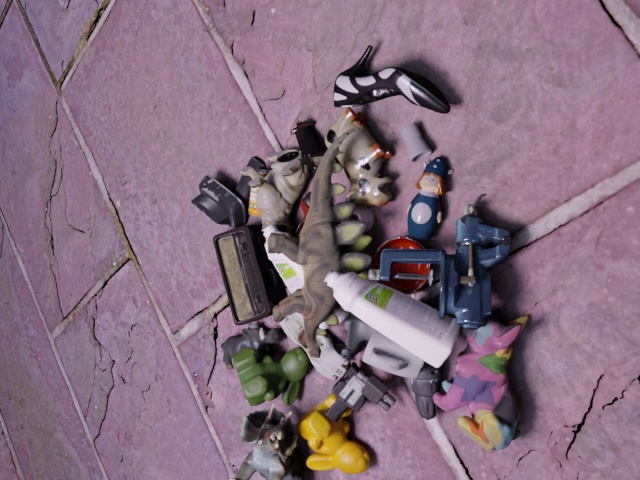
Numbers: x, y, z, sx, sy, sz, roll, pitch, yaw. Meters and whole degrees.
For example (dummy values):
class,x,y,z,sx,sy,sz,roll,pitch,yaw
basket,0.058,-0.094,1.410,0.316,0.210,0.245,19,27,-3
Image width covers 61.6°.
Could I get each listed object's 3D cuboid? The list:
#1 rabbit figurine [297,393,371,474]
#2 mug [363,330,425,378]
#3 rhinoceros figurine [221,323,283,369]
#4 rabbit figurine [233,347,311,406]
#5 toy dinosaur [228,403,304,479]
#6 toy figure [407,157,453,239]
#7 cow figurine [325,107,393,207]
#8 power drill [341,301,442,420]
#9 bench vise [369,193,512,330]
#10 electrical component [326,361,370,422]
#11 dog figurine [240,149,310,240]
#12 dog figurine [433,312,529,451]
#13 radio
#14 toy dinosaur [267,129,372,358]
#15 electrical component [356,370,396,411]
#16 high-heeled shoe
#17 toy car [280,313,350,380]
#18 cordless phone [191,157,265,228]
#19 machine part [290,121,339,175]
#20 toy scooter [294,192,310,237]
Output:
class,x,y,z,sx,sy,sz,roll,pitch,yaw
rabbit figurine,0.029,0.448,1.180,0.173,0.122,0.162,43,124,7
mug,0.140,0.209,0.985,0.107,0.109,0.080,21,98,14
rhinoceros figurine,-0.165,0.262,1.329,0.190,0.073,0.112,-20,73,39
rabbit figurine,-0.094,0.316,1.236,0.121,0.170,0.158,-124,17,-49
toy dinosaur,-0.092,0.525,1.251,0.131,0.192,0.404,8,142,24
toy figure,0.205,-0.079,1.008,0.064,0.058,0.154,10,104,-4
cow figurine,0.079,-0.151,1.074,0.127,0.085,0.195,-40,75,27
power drill,0.146,0.228,1.081,0.208,0.086,0.231,11,103,40
bench vise,0.206,0.040,0.935,0.241,0.129,0.223,1,84,13
electrical component,0.063,0.328,1.139,0.075,0.047,0.119,34,93,8
dog figurine,-0.072,-0.092,1.207,0.172,0.121,0.190,-22,124,1
dog figurine,0.309,0.233,0.943,0.192,0.108,0.219,42,115,23
radio,-0.168,0.081,1.297,0.131,0.073,0.229,-19,85,37
toy dinosaur,0.003,0.023,1.051,0.199,0.105,0.470,1,107,7
electrical component,0.109,0.303,1.083,0.094,0.021,0.063,38,144,14
high-heeled shoe,0.124,-0.265,1.028,0.249,0.086,0.145,46,124,28
toy car,-0.012,0.227,1.212,0.202,0.056,0.073,46,120,23
cordless phone,-0.219,-0.136,1.315,0.147,0.088,0.184,37,106,28
machine part,-0.011,-0.196,1.147,0.139,0.084,0.039,59,153,25
toy scooter,-0.002,-0.004,1.162,0.135,0.075,0.184,-48,66,32
